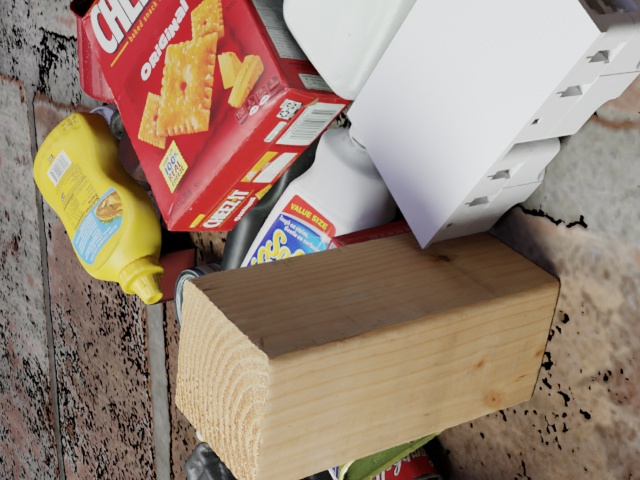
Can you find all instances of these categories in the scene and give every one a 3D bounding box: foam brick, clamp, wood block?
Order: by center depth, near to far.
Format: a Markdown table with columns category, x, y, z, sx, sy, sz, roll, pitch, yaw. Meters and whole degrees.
| category | x | y | z | sx | sy | sz | roll | pitch | yaw |
| --- | --- | --- | --- | --- | --- | --- | --- | --- | --- |
| wood block | 0.029 | 0.060 | 0.625 | 0.091 | 0.205 | 0.090 | 39 | 130 | 45 |
| clamp | -0.059 | -0.061 | 0.879 | 0.210 | 0.036 | 0.164 | -51 | 51 | 47 |
| foam brick | -0.161 | 0.024 | 1.047 | 0.078 | 0.052 | 0.051 | 26 | 121 | 50 |

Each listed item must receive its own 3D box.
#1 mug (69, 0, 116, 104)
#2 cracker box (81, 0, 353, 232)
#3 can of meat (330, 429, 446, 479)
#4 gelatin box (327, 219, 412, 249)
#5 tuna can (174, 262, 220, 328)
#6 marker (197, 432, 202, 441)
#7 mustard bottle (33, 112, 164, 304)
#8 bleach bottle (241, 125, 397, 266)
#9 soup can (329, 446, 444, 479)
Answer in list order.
| category | x | y | z | sx | sy | sz | roll | pitch | yaw |
| --- | --- | --- | --- | --- | --- | --- | --- | --- | --- |
| mug | -0.182 | -0.184 | 0.995 | 0.117 | 0.093 | 0.081 | -94 | 8 | -57 |
| cracker box | -0.087 | -0.138 | 0.801 | 0.164 | 0.071 | 0.214 | -44 | 61 | 36 |
| can of meat | 0.031 | 0.106 | 0.722 | 0.084 | 0.102 | 0.057 | 49 | 157 | 28 |
| gelatin box | 0.031 | 0.029 | 0.736 | 0.030 | 0.073 | 0.089 | 55 | 139 | 30 |
| tuna can | -0.101 | 0.065 | 0.984 | 0.086 | 0.033 | 0.086 | 24 | 119 | 52 |
| marker | -0.083 | 0.181 | 1.004 | 0.121 | 0.020 | 0.020 | -15 | 87 | 57 |
| mustard bottle | -0.196 | -0.021 | 0.986 | 0.096 | 0.058 | 0.192 | -47 | 63 | 29 |
| bleach bottle | -0.005 | 0.001 | 0.795 | 0.103 | 0.067 | 0.251 | 55 | 138 | 31 |
| soup can | 0.035 | 0.147 | 0.771 | 0.102 | 0.068 | 0.069 | 59 | 142 | 28 |
